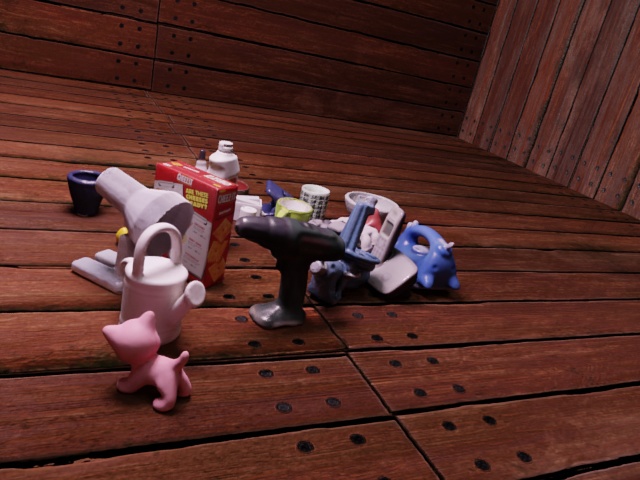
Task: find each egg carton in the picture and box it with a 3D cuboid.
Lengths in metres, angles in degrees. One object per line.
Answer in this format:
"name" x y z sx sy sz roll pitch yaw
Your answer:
"egg carton" 0.082 -0.007 1.493 0.149 0.069 0.107 25 24 28

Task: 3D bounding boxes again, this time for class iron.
"iron" 0.247 0.025 1.411 0.119 0.141 0.257 3 23 -24

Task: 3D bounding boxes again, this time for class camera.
"camera" 0.013 0.005 1.376 0.142 0.101 0.137 22 23 22

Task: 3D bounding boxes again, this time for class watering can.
"watering can" -0.258 0.066 0.924 0.172 0.194 0.101 16 21 7

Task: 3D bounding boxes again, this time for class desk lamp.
"desk lamp" -0.344 -0.013 1.047 0.202 0.213 0.118 21 22 19

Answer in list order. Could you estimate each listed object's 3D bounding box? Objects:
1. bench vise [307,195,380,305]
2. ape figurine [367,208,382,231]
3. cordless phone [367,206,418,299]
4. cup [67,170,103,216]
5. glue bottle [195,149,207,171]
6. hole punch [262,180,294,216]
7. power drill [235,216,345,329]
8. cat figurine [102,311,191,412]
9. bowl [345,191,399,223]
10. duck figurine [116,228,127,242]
"bench vise" 0.066 0.021 1.201 0.121 0.220 0.208 18 21 13
"ape figurine" 0.144 -0.048 1.604 0.078 0.092 0.075 -9 30 -44
"cordless phone" 0.168 0.028 1.294 0.094 0.185 0.147 0 24 -30
"cup" -0.534 -0.109 1.343 0.091 0.095 0.118 25 24 28
"glue bottle" -0.310 -0.149 1.470 0.078 0.173 0.037 6 22 -18
"hole punch" -0.112 -0.113 1.613 0.101 0.091 0.108 10 21 -9
"power drill" -0.065 0.054 1.052 0.230 0.208 0.075 -2 26 -35
"cat figurine" -0.239 0.160 0.803 0.127 0.118 0.067 19 22 13
"bowl" 0.149 -0.084 1.723 0.167 0.075 0.167 12 21 -4
"duck figurine" -0.392 -0.033 1.246 0.077 0.086 0.105 24 24 27
